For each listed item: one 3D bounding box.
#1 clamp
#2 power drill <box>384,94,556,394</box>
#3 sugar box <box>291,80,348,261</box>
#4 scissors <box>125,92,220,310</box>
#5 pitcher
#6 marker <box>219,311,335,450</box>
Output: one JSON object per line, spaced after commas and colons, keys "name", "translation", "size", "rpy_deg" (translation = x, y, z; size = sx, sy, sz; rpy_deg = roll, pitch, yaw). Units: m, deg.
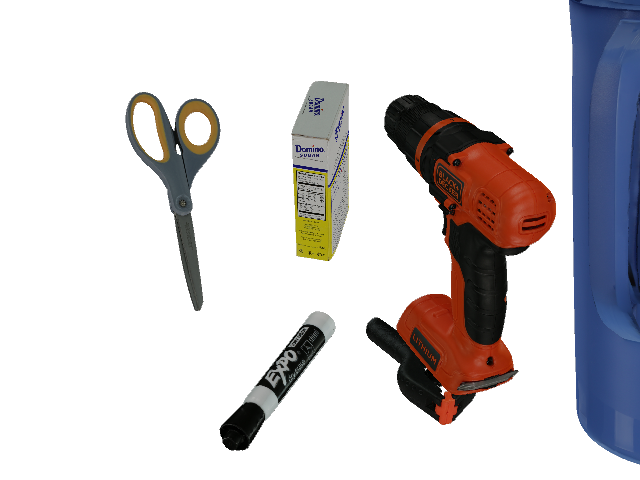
{"name": "clamp", "translation": [0.122, 0.123, 1.069], "size": [0.120, 0.039, 0.171], "rpy_deg": [-8, 29, -9]}
{"name": "power drill", "translation": [0.095, 0.003, 0.778], "size": [0.057, 0.188, 0.185], "rpy_deg": [-13, 34, -19]}
{"name": "sugar box", "translation": [0.001, -0.071, 1.126], "size": [0.048, 0.176, 0.093], "rpy_deg": [8, 46, 12]}
{"name": "scissors", "translation": [-0.112, -0.045, 0.966], "size": [0.096, 0.202, 0.016], "rpy_deg": [-23, -4, -28]}
{"name": "pitcher", "translation": [0.184, -0.007, 0.539], "size": [0.149, 0.243, 0.145], "rpy_deg": [-4, 18, -6]}
{"name": "marker", "translation": [-0.024, 0.081, 0.623], "size": [0.020, 0.020, 0.121], "rpy_deg": [0, 29, 29]}
